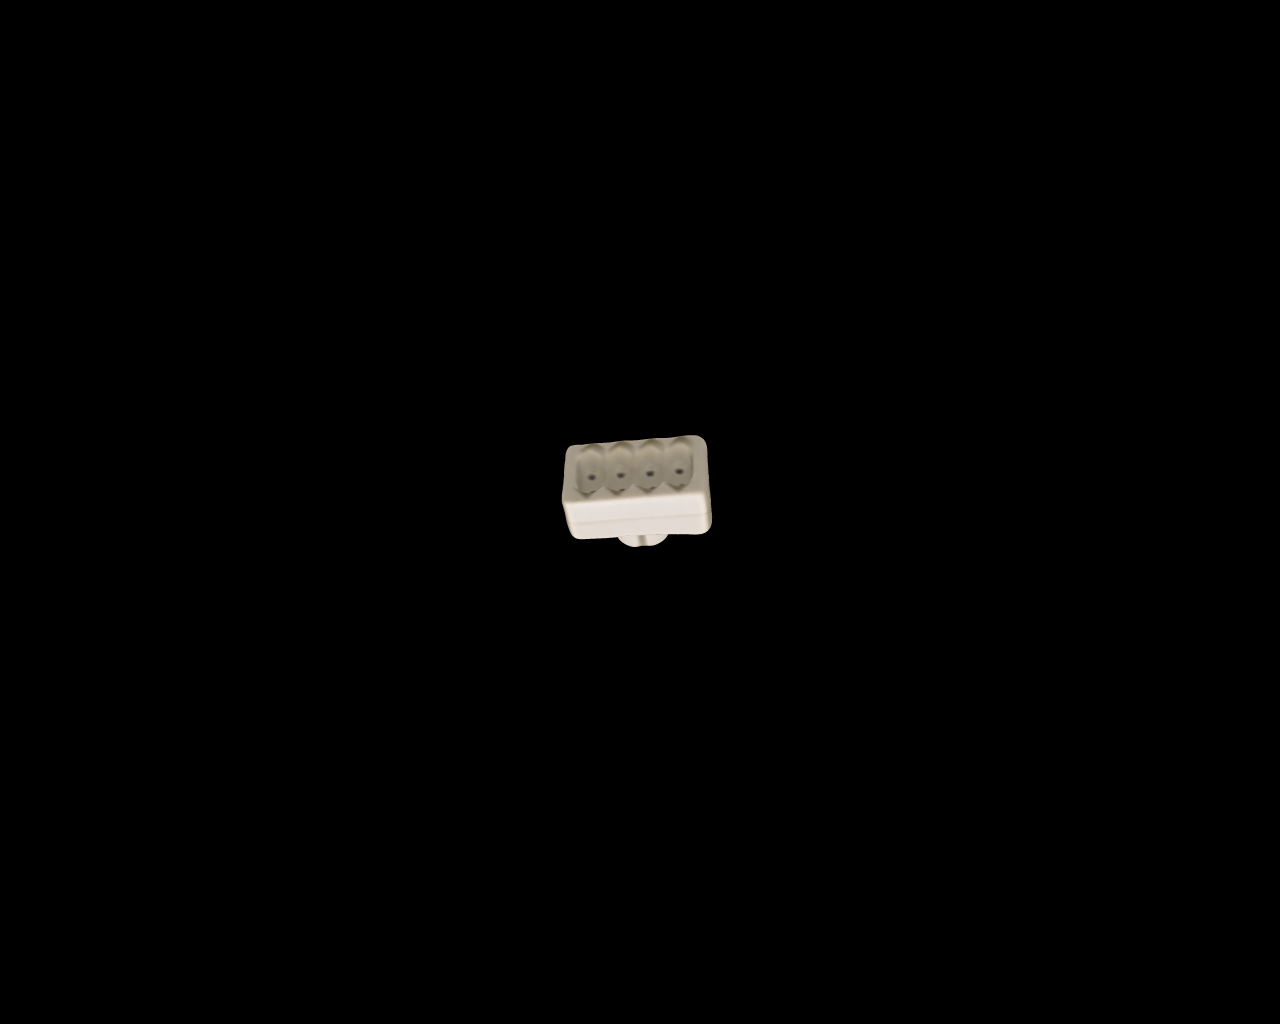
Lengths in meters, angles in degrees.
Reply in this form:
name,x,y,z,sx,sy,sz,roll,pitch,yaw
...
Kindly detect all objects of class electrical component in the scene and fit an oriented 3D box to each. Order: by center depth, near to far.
name,x,y,z,sx,sy,sz,roll,pitch,yaw
electrical component,0.001,-0.003,0.650,0.083,0.047,0.075,-4,-39,5
